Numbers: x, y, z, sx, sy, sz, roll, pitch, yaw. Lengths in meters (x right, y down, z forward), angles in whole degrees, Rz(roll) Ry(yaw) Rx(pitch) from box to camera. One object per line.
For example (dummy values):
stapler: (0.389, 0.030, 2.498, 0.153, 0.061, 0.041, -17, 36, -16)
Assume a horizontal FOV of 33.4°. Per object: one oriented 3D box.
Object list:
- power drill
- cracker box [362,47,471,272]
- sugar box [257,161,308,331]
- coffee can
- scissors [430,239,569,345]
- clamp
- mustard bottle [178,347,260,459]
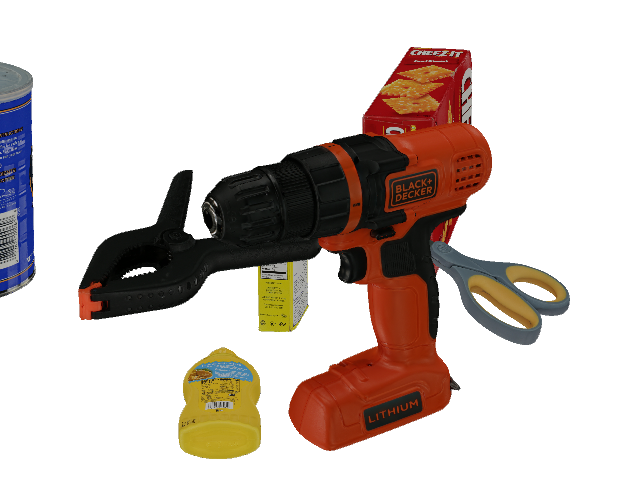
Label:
power drill: (0.019, 0.029, 0.635, 0.184, 0.188, 0.057, -14, 30, -27)
cracker box: (0.097, -0.076, 1.017, 0.072, 0.164, 0.213, 5, 27, 16)
sugar box: (-0.042, 0.006, 1.200, 0.048, 0.176, 0.093, 1, 16, 11)
coffee can: (-0.244, -0.042, 0.715, 0.103, 0.140, 0.103, 4, 22, -2)
scissors: (0.116, 0.012, 0.841, 0.096, 0.016, 0.202, -10, 39, -30)
clamp: (-0.125, 0.005, 0.891, 0.165, 0.036, 0.209, 30, 41, 35)
mustard bottle: (-0.122, 0.190, 1.316, 0.096, 0.058, 0.191, -2, 27, -3)
